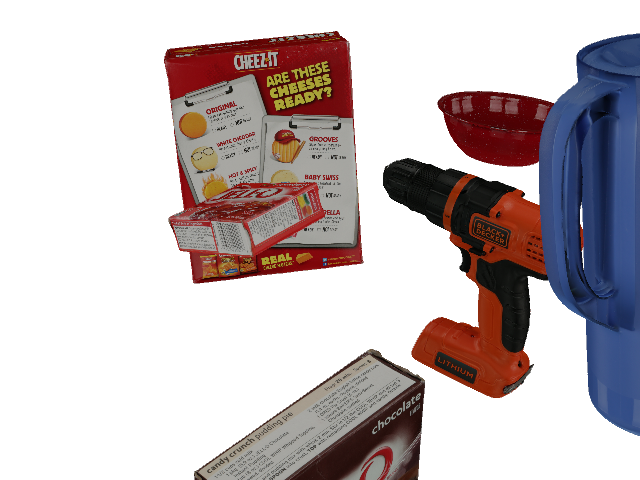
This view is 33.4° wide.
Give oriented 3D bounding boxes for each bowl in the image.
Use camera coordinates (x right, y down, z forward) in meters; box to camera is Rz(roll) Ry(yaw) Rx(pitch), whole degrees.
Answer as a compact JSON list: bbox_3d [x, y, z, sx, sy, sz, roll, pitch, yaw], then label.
[{"bbox_3d":[0.213,-0.126,1.238,0.162,0.055,0.162,4,23,-2],"label":"bowl"}]

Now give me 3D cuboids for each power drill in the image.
[{"bbox_3d":[0.126,0.032,0.924,0.185,0.188,0.057,26,40,30],"label":"power drill"}]

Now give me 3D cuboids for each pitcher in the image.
[{"bbox_3d":[0.213,0.000,0.652,0.149,0.243,0.144,2,22,16],"label":"pitcher"}]

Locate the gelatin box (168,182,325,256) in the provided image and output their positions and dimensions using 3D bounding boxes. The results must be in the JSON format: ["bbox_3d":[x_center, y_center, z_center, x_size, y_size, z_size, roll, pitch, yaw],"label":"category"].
[{"bbox_3d":[-0.053,-0.017,0.763,0.073,0.030,0.089,-29,22,-38],"label":"gelatin box"}]

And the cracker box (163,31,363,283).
[{"bbox_3d":[-0.050,-0.077,0.991,0.164,0.214,0.072,-7,20,-5],"label":"cracker box"}]

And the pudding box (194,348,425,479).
[{"bbox_3d":[-0.002,0.114,0.483,0.039,0.090,0.113,29,45,33],"label":"pudding box"}]
